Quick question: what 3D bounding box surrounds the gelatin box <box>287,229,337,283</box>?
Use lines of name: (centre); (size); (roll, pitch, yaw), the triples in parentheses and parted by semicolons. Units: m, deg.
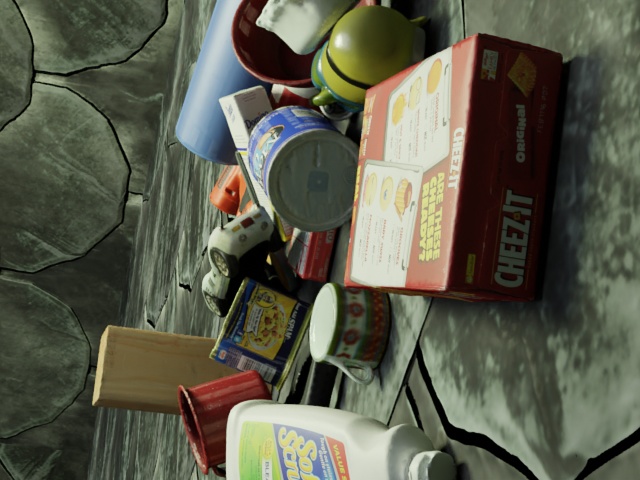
gelatin box: (-0.008, 0.001, 1.165); (0.089, 0.030, 0.073); (-144, 65, -74)

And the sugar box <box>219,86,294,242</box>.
sugar box: (-0.062, -0.089, 1.240); (0.093, 0.048, 0.176); (-160, 51, -73)

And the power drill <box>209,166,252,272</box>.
power drill: (-0.104, -0.029, 1.424); (0.185, 0.057, 0.188); (-55, 25, 20)

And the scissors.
scissors: (-0.073, -0.028, 1.224); (0.096, 0.016, 0.201); (39, 155, 58)

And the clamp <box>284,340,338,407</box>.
clamp: (-0.018, 0.184, 1.077); (0.164, 0.036, 0.210); (-93, 19, -49)

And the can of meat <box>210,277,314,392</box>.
can of meat: (-0.060, 0.098, 1.138); (0.057, 0.084, 0.102); (115, 178, -54)

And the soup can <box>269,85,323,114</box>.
soup can: (-0.016, -0.182, 1.228); (0.068, 0.068, 0.102); (-96, 22, -45)

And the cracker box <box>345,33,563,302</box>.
cracker box: (0.088, -0.041, 0.763); (0.214, 0.072, 0.164); (174, 104, -73)

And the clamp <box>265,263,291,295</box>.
clamp: (-0.066, 0.073, 1.322); (0.172, 0.039, 0.120); (159, 123, -67)

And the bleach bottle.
bleach bottle: (0.014, 0.173, 0.839); (0.251, 0.068, 0.102); (-16, 70, 54)

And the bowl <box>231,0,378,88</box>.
bowl: (-0.011, -0.220, 1.143); (0.055, 0.162, 0.162); (61, -152, -61)

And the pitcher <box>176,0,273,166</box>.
pitcher: (-0.088, -0.214, 1.349); (0.149, 0.145, 0.243); (-90, 22, -63)

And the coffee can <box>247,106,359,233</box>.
coffee can: (-0.015, -0.076, 1.096); (0.140, 0.102, 0.103); (-125, 46, -69)

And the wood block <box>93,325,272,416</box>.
wood block: (-0.169, 0.168, 1.318); (0.091, 0.206, 0.090); (138, 138, -67)

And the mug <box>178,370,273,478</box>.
mug: (-0.090, 0.191, 1.084); (0.093, 0.081, 0.117); (-136, 34, -59)
